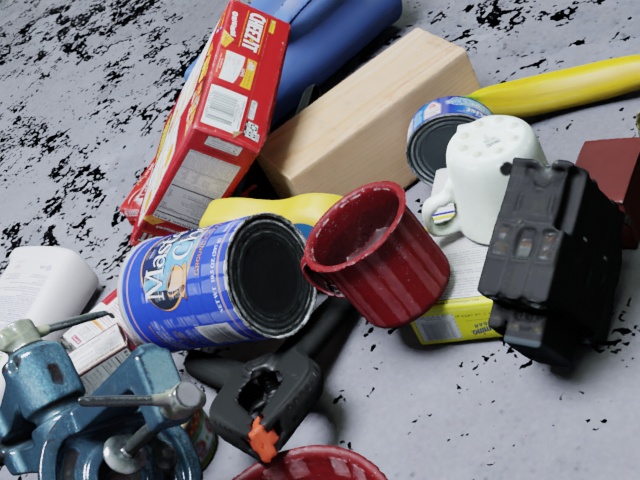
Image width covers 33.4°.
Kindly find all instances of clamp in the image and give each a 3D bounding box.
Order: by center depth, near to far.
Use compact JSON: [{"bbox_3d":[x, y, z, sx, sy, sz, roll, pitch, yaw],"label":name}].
[{"bbox_3d":[-0.051,0.113,0.856,0.165,0.036,0.210,-23,19,15],"label":"clamp"},{"bbox_3d":[-0.010,-0.094,1.100,0.120,0.039,0.171,10,58,46],"label":"clamp"}]

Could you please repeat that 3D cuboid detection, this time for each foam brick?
[{"bbox_3d":[0.236,-0.039,0.866,0.053,0.051,0.078,1,47,35],"label":"foam brick"}]

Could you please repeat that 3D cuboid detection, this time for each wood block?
[{"bbox_3d":[0.051,-0.102,1.026,0.206,0.090,0.090,-37,37,-9],"label":"wood block"}]

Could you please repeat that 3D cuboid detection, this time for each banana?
[{"bbox_3d":[0.223,-0.138,0.985,0.198,0.037,0.069,-12,10,8],"label":"banana"}]

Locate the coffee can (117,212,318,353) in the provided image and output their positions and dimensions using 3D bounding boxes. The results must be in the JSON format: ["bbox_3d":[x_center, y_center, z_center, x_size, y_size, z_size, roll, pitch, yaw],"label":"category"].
[{"bbox_3d":[-0.087,0.038,0.891,0.141,0.102,0.102,-12,39,43],"label":"coffee can"}]

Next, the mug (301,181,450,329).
[{"bbox_3d":[0.039,0.018,0.836,0.117,0.081,0.093,-20,35,33],"label":"mug"}]

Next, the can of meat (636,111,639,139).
[{"bbox_3d":[0.302,-0.084,0.836,0.083,0.102,0.058,-42,39,-20],"label":"can of meat"}]

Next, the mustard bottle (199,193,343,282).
[{"bbox_3d":[-0.006,0.002,0.940,0.192,0.096,0.058,-3,43,31],"label":"mustard bottle"}]

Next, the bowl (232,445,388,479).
[{"bbox_3d":[-0.012,0.222,0.727,0.162,0.055,0.162,-18,38,15],"label":"bowl"}]

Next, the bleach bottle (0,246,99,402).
[{"bbox_3d":[-0.316,0.120,1.038,0.103,0.068,0.250,-1,48,35],"label":"bleach bottle"}]

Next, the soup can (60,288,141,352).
[{"bbox_3d":[-0.180,0.081,0.986,0.102,0.068,0.069,-43,39,-16],"label":"soup can"}]

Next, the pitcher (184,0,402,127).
[{"bbox_3d":[-0.032,-0.227,1.185,0.242,0.149,0.145,-46,41,-15],"label":"pitcher"}]

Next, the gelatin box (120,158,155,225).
[{"bbox_3d":[-0.166,-0.056,1.165,0.073,0.030,0.089,1,47,34],"label":"gelatin box"}]

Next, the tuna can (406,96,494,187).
[{"bbox_3d":[0.121,-0.088,0.969,0.086,0.086,0.033,-14,38,19],"label":"tuna can"}]

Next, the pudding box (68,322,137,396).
[{"bbox_3d":[-0.193,0.135,0.915,0.113,0.090,0.039,-33,38,-5],"label":"pudding box"}]

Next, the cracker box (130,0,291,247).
[{"bbox_3d":[-0.108,-0.099,1.035,0.214,0.072,0.164,129,156,-51],"label":"cracker box"}]

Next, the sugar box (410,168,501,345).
[{"bbox_3d":[0.133,0.005,0.889,0.093,0.048,0.176,-8,39,25],"label":"sugar box"}]
